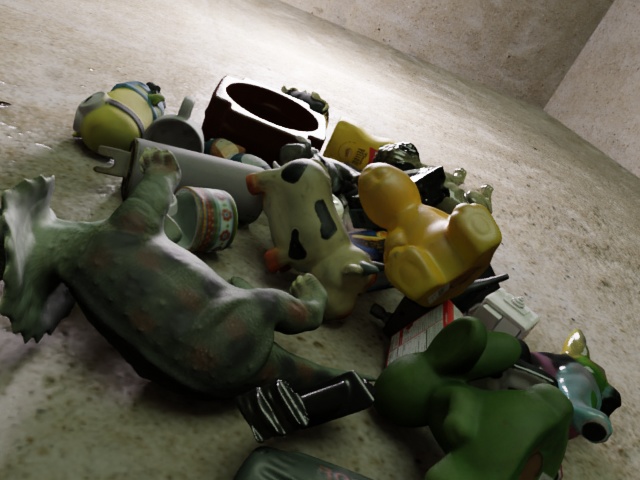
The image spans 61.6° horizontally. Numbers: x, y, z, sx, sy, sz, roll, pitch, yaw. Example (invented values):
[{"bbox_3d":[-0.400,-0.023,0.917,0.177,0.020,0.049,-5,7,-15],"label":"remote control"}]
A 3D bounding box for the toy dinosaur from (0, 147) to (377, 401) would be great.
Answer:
[{"bbox_3d":[-0.121,0.061,0.459,0.405,0.131,0.192,36,45,-4],"label":"toy dinosaur"}]

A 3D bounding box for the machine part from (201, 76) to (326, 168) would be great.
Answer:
[{"bbox_3d":[-0.096,-0.195,0.932,0.201,0.087,0.201,20,27,-12],"label":"machine part"}]

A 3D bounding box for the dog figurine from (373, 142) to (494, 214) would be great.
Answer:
[{"bbox_3d":[0.184,-0.073,0.891,0.190,0.121,0.173,16,22,-39],"label":"dog figurine"}]

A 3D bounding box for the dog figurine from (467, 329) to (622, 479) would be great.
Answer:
[{"bbox_3d":[0.247,0.157,0.612,0.192,0.108,0.219,32,24,16],"label":"dog figurine"}]

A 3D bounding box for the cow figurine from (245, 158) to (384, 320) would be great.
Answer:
[{"bbox_3d":[-0.001,-0.002,0.631,0.085,0.127,0.195,7,66,-72],"label":"cow figurine"}]

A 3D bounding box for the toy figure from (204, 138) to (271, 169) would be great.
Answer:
[{"bbox_3d":[-0.122,-0.109,0.798,0.155,0.058,0.064,37,7,22],"label":"toy figure"}]

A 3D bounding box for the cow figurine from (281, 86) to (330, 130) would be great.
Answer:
[{"bbox_3d":[-0.041,-0.269,1.089,0.068,0.098,0.167,-5,41,-35],"label":"cow figurine"}]

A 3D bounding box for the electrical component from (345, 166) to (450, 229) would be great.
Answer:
[{"bbox_3d":[0.106,-0.058,0.785,0.134,0.058,0.115,-30,17,-35],"label":"electrical component"}]

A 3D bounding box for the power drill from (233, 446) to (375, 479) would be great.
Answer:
[{"bbox_3d":[0.029,0.235,0.322,0.232,0.086,0.207,28,32,6],"label":"power drill"}]

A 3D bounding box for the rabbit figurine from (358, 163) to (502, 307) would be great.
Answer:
[{"bbox_3d":[0.114,-0.018,0.618,0.173,0.122,0.162,51,9,20],"label":"rabbit figurine"}]

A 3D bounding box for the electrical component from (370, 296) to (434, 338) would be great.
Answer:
[{"bbox_3d":[0.107,0.094,0.637,0.094,0.063,0.021,33,29,13],"label":"electrical component"}]

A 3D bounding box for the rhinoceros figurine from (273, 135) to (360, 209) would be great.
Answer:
[{"bbox_3d":[0.002,-0.104,0.819,0.112,0.073,0.190,47,14,17],"label":"rhinoceros figurine"}]

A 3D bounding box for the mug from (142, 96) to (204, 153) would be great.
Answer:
[{"bbox_3d":[-0.201,-0.150,0.756,0.081,0.109,0.107,12,17,-15],"label":"mug"}]

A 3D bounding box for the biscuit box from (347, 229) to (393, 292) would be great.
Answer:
[{"bbox_3d":[0.100,0.024,0.753,0.202,0.059,0.063,-5,41,-45],"label":"biscuit box"}]

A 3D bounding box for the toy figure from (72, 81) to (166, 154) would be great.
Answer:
[{"bbox_3d":[-0.271,-0.176,0.760,0.089,0.082,0.180,24,26,0],"label":"toy figure"}]

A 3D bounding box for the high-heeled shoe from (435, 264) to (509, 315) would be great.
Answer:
[{"bbox_3d":[0.186,0.066,0.784,0.248,0.145,0.086,-5,75,-84],"label":"high-heeled shoe"}]

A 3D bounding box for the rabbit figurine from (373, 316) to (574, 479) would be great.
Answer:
[{"bbox_3d":[0.118,0.146,0.476,0.121,0.159,0.170,27,-2,-43],"label":"rabbit figurine"}]

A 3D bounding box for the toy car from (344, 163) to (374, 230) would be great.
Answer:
[{"bbox_3d":[0.092,-0.069,0.915,0.089,0.053,0.202,1,36,-43],"label":"toy car"}]

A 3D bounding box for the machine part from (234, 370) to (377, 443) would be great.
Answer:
[{"bbox_3d":[-0.008,0.131,0.431,0.138,0.084,0.039,21,53,-60],"label":"machine part"}]

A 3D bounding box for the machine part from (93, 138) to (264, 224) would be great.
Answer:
[{"bbox_3d":[-0.158,-0.072,0.683,0.243,0.079,0.079,11,32,-29],"label":"machine part"}]
